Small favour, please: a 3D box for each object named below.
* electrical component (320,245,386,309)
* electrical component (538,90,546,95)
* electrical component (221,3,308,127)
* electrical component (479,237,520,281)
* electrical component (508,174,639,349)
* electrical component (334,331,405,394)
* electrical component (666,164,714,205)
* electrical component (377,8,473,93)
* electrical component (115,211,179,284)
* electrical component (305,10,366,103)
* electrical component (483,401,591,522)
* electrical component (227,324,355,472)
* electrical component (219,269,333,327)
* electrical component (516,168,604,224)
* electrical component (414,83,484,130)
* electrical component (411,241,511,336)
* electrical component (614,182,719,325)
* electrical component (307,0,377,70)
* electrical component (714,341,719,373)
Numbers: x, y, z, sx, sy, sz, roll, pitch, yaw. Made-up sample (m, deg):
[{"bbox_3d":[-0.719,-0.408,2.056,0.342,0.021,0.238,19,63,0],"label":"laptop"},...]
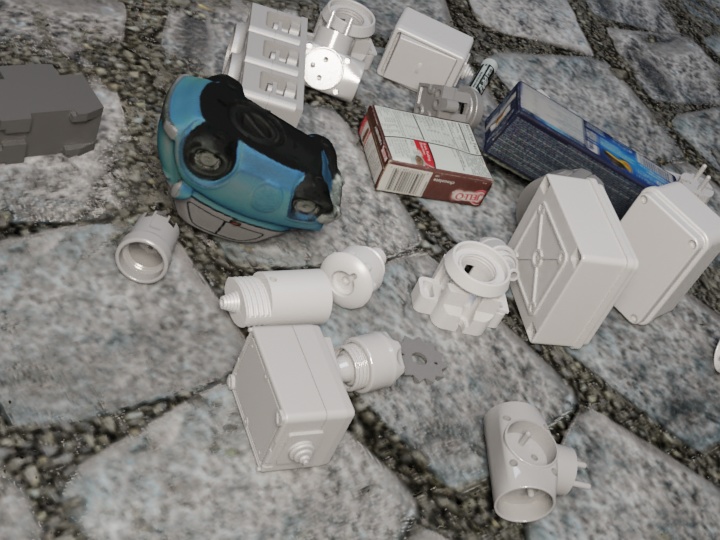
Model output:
[{"bbox_3d":[0.000,0.000,0.868,0.048,0.048,0.062,36,34,12],"label":"electrical component"},{"bbox_3d":[0.177,-0.141,1.112,0.076,0.047,0.083,-12,53,-37],"label":"electrical component"},{"bbox_3d":[-0.091,-0.158,0.955,0.062,0.089,0.150,14,41,-14],"label":"electrical component"},{"bbox_3d":[0.120,-0.006,0.931,0.035,0.035,0.061,8,16,-20],"label":"electrical component"},{"bbox_3d":[0.176,-0.007,0.919,0.056,0.108,0.108,6,43,-19],"label":"electrical component"},{"bbox_3d":[-0.002,0.070,0.791,0.062,0.043,0.043,-11,52,-34],"label":"electrical component"},{"bbox_3d":[0.335,-0.073,1.100,0.047,0.075,0.083,15,41,-12],"label":"electrical component"},{"bbox_3d":[0.074,-0.221,1.133,0.096,0.061,0.061,25,40,-1],"label":"electrical component"},{"bbox_3d":[-0.158,-0.018,0.808,0.040,0.040,0.046,21,34,-6],"label":"electrical component"},{"bbox_3d":[-0.031,-0.215,1.061,0.077,0.079,0.044,21,8,-6],"label":"electrical component"},{"bbox_3d":[0.132,0.142,0.782,0.079,0.044,0.077,15,41,-14],"label":"electrical component"},{"bbox_3d":[-0.043,0.091,0.731,0.061,0.061,0.096,-1,46,-29],"label":"electrical component"},{"bbox_3d":[-0.066,0.022,0.808,0.081,0.043,0.043,-3,48,-30],"label":"electrical component"},{"bbox_3d":[0.191,-0.054,1.000,0.080,0.080,0.051,39,36,15],"label":"electrical component"},{"bbox_3d":[0.091,-0.165,1.089,0.055,0.048,0.066,5,9,-33],"label":"electrical component"},{"bbox_3d":[0.090,0.014,0.890,0.078,0.057,0.058,12,41,-16],"label":"electrical component"},{"bbox_3d":[0.266,-0.015,0.971,0.057,0.113,0.078,-16,56,-43],"label":"electrical component"},{"bbox_3d":[-0.018,-0.242,1.112,0.078,0.057,0.058,4,44,-24],"label":"electrical component"},{"bbox_3d":[0.367,0.073,0.982,0.077,0.044,0.079,20,40,-7],"label":"electrical component"}]
